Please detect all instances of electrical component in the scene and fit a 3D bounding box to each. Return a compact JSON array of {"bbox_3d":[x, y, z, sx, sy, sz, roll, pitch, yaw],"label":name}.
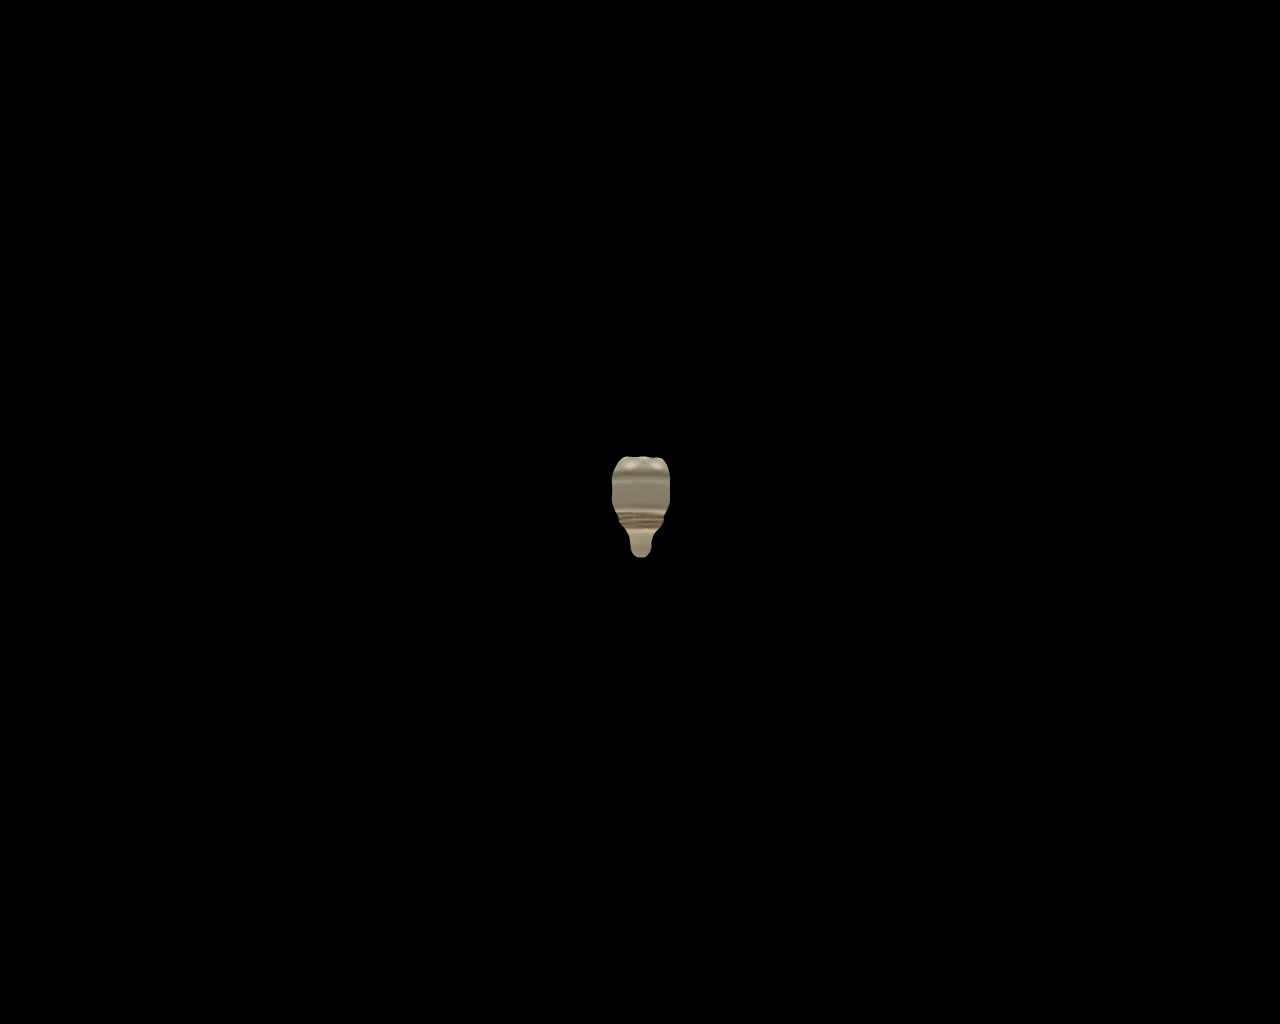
[{"bbox_3d":[0.001,-0.003,0.650,0.035,0.061,0.035,0,-2,0],"label":"electrical component"}]
